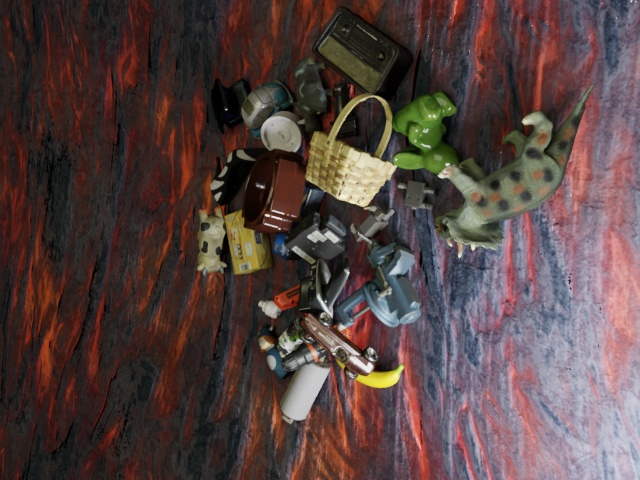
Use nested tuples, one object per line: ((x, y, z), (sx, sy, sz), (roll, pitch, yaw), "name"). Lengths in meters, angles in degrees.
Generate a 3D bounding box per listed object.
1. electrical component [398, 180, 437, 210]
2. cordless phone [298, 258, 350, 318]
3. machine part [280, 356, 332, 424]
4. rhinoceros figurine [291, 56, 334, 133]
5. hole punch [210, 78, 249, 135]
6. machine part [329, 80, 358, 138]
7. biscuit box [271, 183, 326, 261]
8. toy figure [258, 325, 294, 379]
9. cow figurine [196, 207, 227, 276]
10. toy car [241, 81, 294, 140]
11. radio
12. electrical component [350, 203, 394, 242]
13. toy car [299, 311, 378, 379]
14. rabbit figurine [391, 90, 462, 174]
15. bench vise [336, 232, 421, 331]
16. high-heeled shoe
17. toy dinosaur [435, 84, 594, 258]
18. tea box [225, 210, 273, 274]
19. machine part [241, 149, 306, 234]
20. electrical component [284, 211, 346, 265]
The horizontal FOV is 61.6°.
((0.216, -0.101, 1.211), (0.094, 0.021, 0.063), (16, 100, 34), "electrical component")
((0.022, 0.086, 1.256), (0.147, 0.089, 0.184), (-86, 20, -49), "cordless phone")
((-0.037, 0.368, 1.364), (0.079, 0.079, 0.243), (34, 109, 30), "machine part")
((-0.026, -0.365, 1.351), (0.112, 0.073, 0.190), (-15, 82, 33), "rhinoceros figurine")
((-0.252, -0.386, 1.516), (0.116, 0.092, 0.142), (-36, 70, 61), "hole punch")
((0.057, -0.319, 1.314), (0.084, 0.039, 0.138), (-1, 91, 41), "machine part")
((-0.057, -0.047, 1.382), (0.059, 0.063, 0.202), (30, 107, 33), "biscuit box")
((-0.124, 0.296, 1.439), (0.064, 0.057, 0.154), (-40, 66, 11), "toy figure")
((-0.310, 0.015, 1.536), (0.194, 0.085, 0.127), (110, 147, -42), "cow figurine")
((-0.156, -0.350, 1.427), (0.161, 0.103, 0.109), (-44, 66, 25), "toy car")
((0.099, -0.436, 1.259), (0.230, 0.073, 0.131), (46, 115, 26), "radio")
((0.117, -0.042, 1.247), (0.045, 0.078, 0.102), (52, 124, 21), "electrical component")
((0.040, 0.244, 1.231), (0.202, 0.053, 0.089), (39, 123, -8), "toy car")
((0.228, -0.209, 1.149), (0.159, 0.121, 0.170), (-28, 90, 35), "rabbit figurine")
((0.119, 0.118, 1.228), (0.240, 0.129, 0.224), (-40, 65, 25), "bench vise")
((-0.214, -0.174, 1.488), (0.249, 0.086, 0.145), (-3, 94, 38), "high-heeled shoe")
((0.379, -0.112, 1.043), (0.405, 0.131, 0.192), (-32, 84, 27), "toy dinosaur")
((-0.196, 0.003, 1.479), (0.098, 0.068, 0.169), (-14, 82, 35), "tea box")
((-0.122, -0.120, 1.358), (0.201, 0.087, 0.201), (-4, 73, 61), "machine part")
((-0.003, -0.004, 1.311), (0.134, 0.114, 0.058), (-33, 34, 31), "electrical component")
